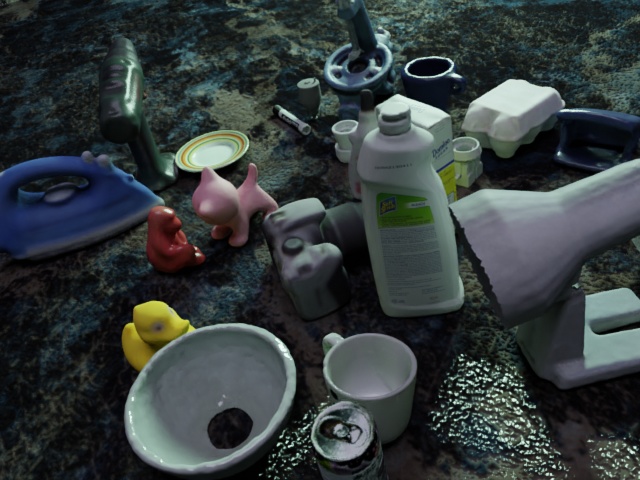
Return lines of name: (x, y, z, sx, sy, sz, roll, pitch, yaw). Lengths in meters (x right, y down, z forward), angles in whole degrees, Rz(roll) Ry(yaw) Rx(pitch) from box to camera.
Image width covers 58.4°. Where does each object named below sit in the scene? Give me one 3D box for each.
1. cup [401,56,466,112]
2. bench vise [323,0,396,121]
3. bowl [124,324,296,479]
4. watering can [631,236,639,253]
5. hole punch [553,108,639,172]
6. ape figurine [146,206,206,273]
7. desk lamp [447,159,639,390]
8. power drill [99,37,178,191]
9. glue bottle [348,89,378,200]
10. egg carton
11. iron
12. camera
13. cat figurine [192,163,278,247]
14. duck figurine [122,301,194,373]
cup: (0.194, -0.242, 0.953, 0.092, 0.095, 0.117, -37, 46, -27)
bench vise: (0.065, -0.338, 1.001, 0.121, 0.220, 0.207, -4, 40, 10)
bowl: (-0.098, 0.166, 0.560, 0.167, 0.075, 0.167, -7, 40, 6)
watering can: (0.384, -0.011, 0.552, 0.173, 0.194, 0.100, -14, 39, -1)
hole punch: (0.391, -0.158, 0.805, 0.108, 0.091, 0.101, 20, 49, 33)
ape figurine: (-0.205, -0.005, 0.777, 0.076, 0.092, 0.077, -14, 39, -2)
desk lamp: (0.225, 0.032, 0.527, 0.203, 0.214, 0.117, -13, 39, -1)
power drill: (-0.300, -0.195, 0.935, 0.075, 0.209, 0.229, -14, 40, -2)
glue bottle: (0.071, -0.127, 0.786, 0.078, 0.173, 0.037, 11, 45, 26)
egg carton: (0.298, -0.192, 0.887, 0.150, 0.069, 0.107, -34, 44, -24)
iron: (-0.382, -0.071, 0.862, 0.258, 0.142, 0.118, -18, 40, -6)
camera: (0.006, 0.003, 0.707, 0.137, 0.101, 0.143, -20, 40, -9)
cat figurine: (-0.125, -0.057, 0.797, 0.067, 0.118, 0.128, 21, 50, 34)
duck figurine: (-0.183, 0.104, 0.646, 0.104, 0.086, 0.077, 7, 43, 22)
